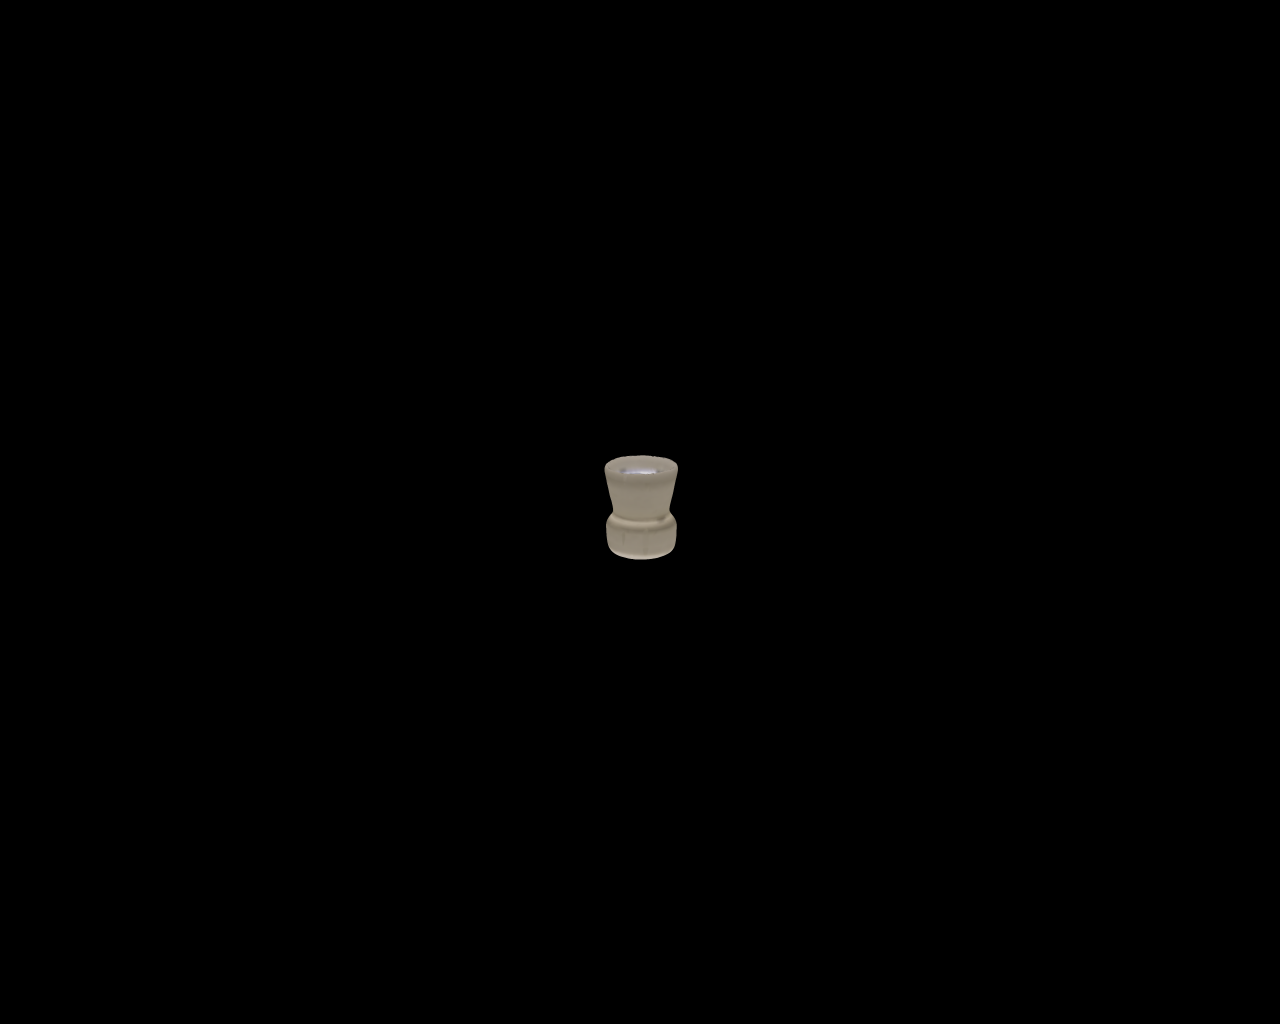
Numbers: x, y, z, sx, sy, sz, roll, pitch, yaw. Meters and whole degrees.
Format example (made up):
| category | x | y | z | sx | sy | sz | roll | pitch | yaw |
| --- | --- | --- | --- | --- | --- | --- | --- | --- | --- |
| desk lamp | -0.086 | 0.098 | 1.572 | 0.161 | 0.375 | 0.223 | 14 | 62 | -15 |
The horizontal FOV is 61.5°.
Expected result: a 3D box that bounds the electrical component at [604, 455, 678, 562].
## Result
| category | x | y | z | sx | sy | sz | roll | pitch | yaw |
| --- | --- | --- | --- | --- | --- | --- | --- | --- | --- |
| electrical component | 0.001 | -0.003 | 0.650 | 0.045 | 0.055 | 0.045 | 0 | 17 | 0 |
